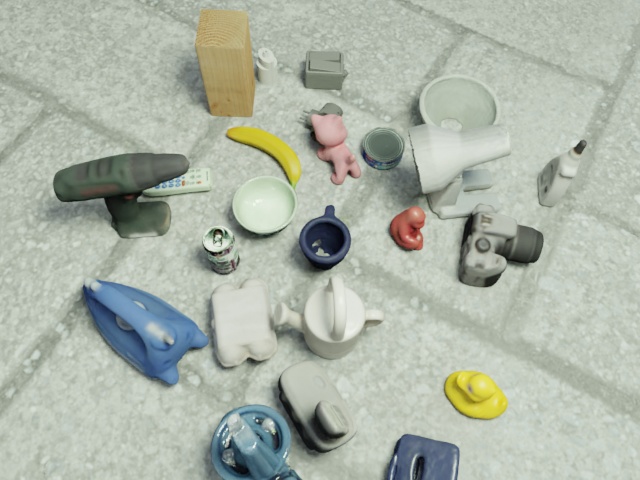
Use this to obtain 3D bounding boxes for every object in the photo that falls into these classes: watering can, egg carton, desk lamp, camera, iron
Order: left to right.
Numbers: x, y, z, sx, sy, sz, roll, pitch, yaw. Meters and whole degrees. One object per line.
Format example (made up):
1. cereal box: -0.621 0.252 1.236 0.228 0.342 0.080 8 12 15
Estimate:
1. iron: -0.317 0.123 0.948 0.258 0.141 0.119 32 68 12
2. egg carton: -0.133 0.141 0.987 0.107 0.069 0.150 -10 66 -7
3. watering can: 0.016 0.126 0.931 0.173 0.194 0.101 -21 68 -11
4. desk lamp: 0.250 -0.133 1.048 0.203 0.213 0.118 -7 66 -5
5. camera: 0.335 0.011 1.048 0.136 0.101 0.143 12 65 3

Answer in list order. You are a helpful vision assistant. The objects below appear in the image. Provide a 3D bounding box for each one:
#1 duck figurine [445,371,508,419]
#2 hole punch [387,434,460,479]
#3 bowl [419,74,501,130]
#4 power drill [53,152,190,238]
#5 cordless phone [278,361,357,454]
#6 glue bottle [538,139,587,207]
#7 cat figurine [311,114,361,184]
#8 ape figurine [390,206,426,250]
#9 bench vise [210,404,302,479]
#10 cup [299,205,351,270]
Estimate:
1. duck figurine: 0.264 0.249 0.944 0.104 0.086 0.077 27 67 10
2. hole punch: 0.157 0.362 0.885 0.101 0.091 0.109 14 66 4
3. bowl: 0.281 -0.256 1.182 0.167 0.075 0.167 1 65 -2
4. power drill: -0.328 -0.082 1.004 0.229 0.208 0.075 -5 65 -4
5. cordless phone: -0.004 0.247 0.879 0.094 0.185 0.147 -33 70 -16
6. glue bottle: 0.460 -0.134 1.080 0.037 0.173 0.078 8 65 2
7. cat figurine: 0.033 -0.190 1.119 0.067 0.118 0.127 -27 69 -14
8. ape figurine: 0.171 -0.030 1.065 0.076 0.092 0.078 30 68 11
9. bench vise: -0.072 0.315 0.826 0.207 0.220 0.122 33 68 12
10. cup: 0.010 0.004 1.041 0.091 0.095 0.118 7 65 1
